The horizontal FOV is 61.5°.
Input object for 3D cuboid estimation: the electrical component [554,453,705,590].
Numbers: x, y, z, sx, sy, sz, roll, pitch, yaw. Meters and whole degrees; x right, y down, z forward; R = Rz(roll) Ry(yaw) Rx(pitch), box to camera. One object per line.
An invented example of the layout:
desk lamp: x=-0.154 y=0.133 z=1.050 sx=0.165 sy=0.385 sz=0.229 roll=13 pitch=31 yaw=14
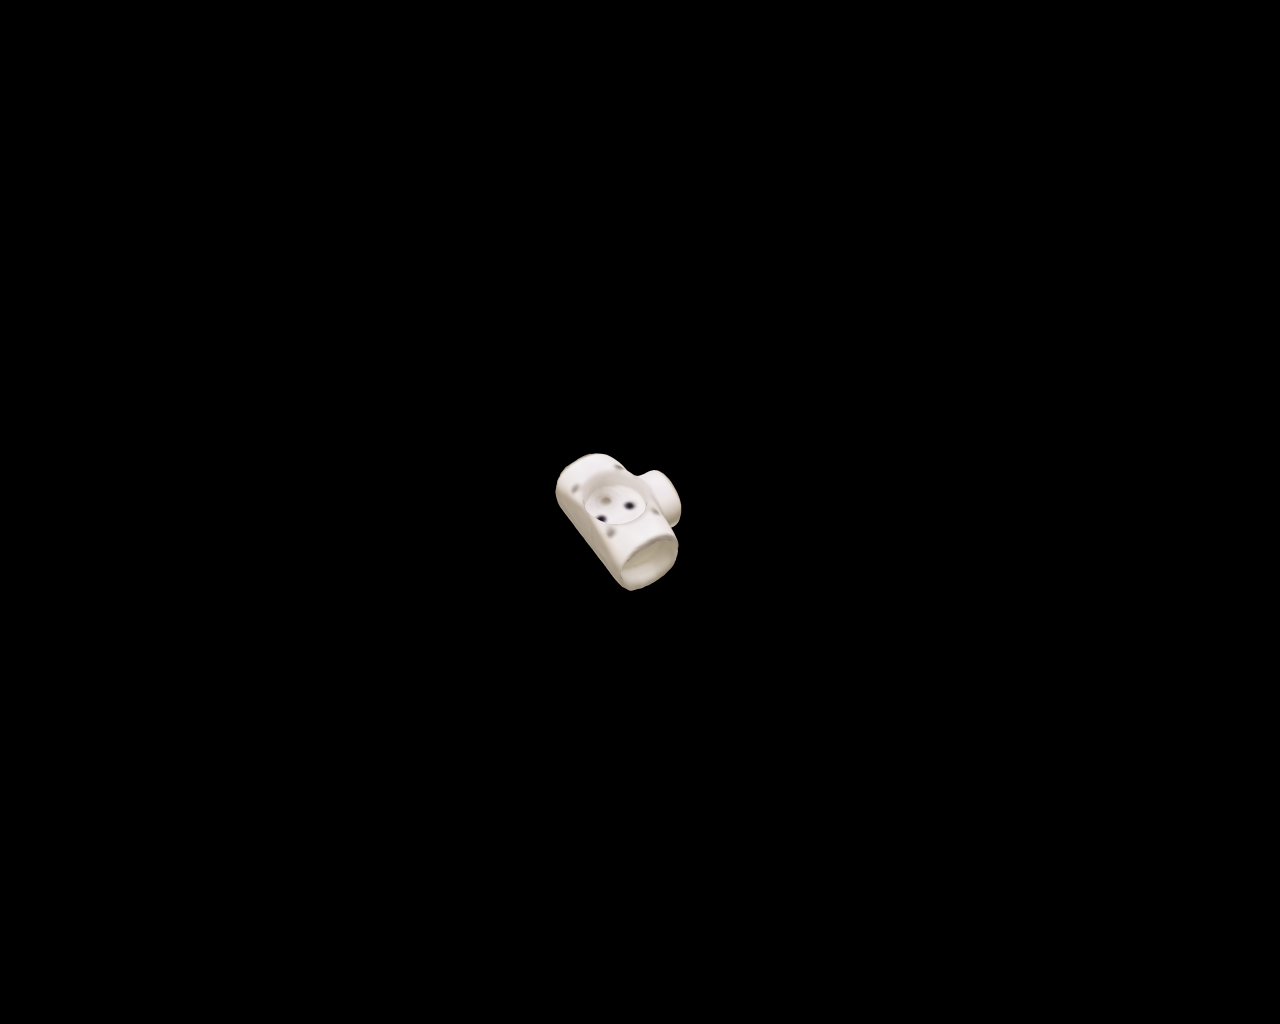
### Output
electrical component: x=0.001 y=-0.003 z=0.650 sx=0.079 sy=0.077 sz=0.044 roll=-25 pitch=-36 yaw=-20
